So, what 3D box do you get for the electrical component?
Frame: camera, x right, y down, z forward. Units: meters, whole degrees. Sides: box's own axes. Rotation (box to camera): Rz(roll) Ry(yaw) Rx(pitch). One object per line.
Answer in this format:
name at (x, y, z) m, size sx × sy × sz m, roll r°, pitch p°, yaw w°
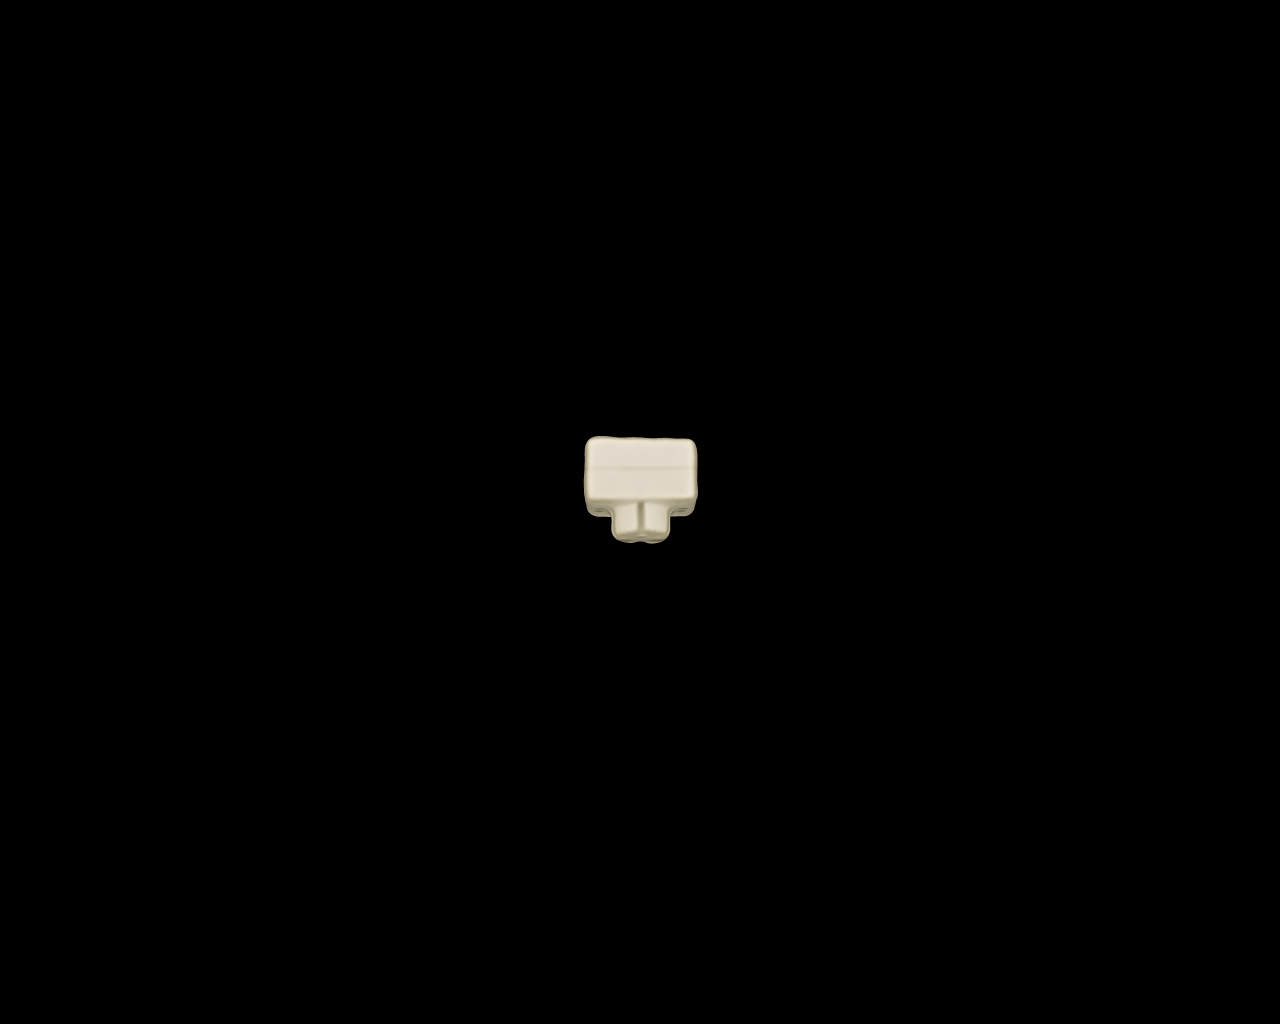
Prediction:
electrical component at (0.001, -0.003, 0.650) m, size 0.066 × 0.077 × 0.047 m, roll 0°, pitch -13°, yaw 0°
